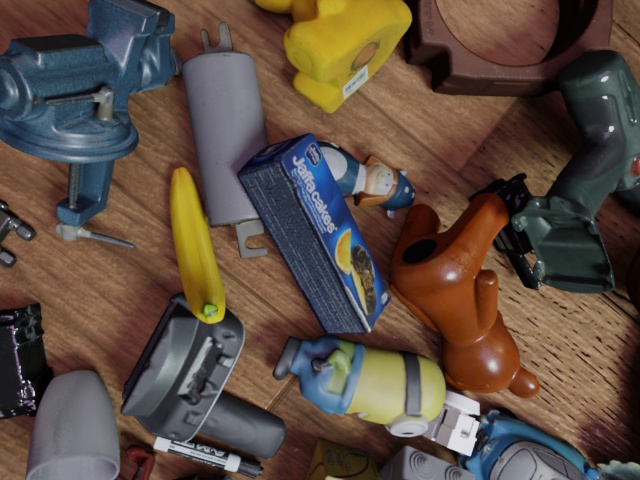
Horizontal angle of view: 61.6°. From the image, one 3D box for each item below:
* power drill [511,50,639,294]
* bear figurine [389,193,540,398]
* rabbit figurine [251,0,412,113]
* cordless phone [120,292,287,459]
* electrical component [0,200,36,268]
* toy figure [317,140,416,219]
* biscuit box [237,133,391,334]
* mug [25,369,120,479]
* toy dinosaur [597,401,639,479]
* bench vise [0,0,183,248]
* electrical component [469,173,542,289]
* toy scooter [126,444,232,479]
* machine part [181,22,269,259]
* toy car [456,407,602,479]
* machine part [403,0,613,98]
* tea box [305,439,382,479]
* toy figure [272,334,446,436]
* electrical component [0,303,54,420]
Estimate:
[{"bbox_3d":[0.279,-0.047,0.523,0.207,0.086,0.231,-48,121,-21],"label":"power drill"},{"bbox_3d":[0.159,0.067,0.565,0.195,0.120,0.132,51,53,-24],"label":"bear figurine"},{"bbox_3d":[-0.003,-0.245,0.544,0.173,0.122,0.162,44,96,16],"label":"rabbit figurine"},{"bbox_3d":[-0.102,0.153,0.572,0.184,0.089,0.146,28,90,-15],"label":"cordless phone"},{"bbox_3d":[-0.356,-0.015,0.571,0.094,0.021,0.063,35,89,-3],"label":"electrical component"},{"bbox_3d":[0.032,-0.065,0.577,0.154,0.058,0.064,14,106,-5],"label":"toy figure"},{"bbox_3d":[-0.001,-0.002,0.537,0.059,0.063,0.202,-48,118,-43],"label":"biscuit box"},{"bbox_3d":[-0.242,0.194,0.549,0.081,0.109,0.107,-18,50,-2],"label":"mug"},{"bbox_3d":[0.418,0.169,0.581,0.192,0.131,0.404,9,85,-4],"label":"toy dinosaur"},{"bbox_3d":[-0.219,-0.111,0.521,0.129,0.224,0.240,20,120,1],"label":"bench vise"},{"bbox_3d":[0.217,-0.009,0.580,0.048,0.075,0.119,-32,89,-1],"label":"electrical component"},{"bbox_3d":[-0.155,0.285,0.566,0.184,0.075,0.135,0,86,-1],"label":"toy scooter"},{"bbox_3d":[-0.093,-0.101,0.558,0.079,0.079,0.243,-10,93,-3],"label":"machine part"},{"bbox_3d":[0.234,0.258,0.574,0.161,0.103,0.109,38,88,-6],"label":"toy car"},{"bbox_3d":[0.192,-0.257,0.567,0.201,0.087,0.201,0,93,-3],"label":"machine part"},{"bbox_3d":[0.007,0.313,0.564,0.068,0.098,0.169,19,88,-4],"label":"tea box"},{"bbox_3d":[0.044,0.146,0.569,0.180,0.082,0.089,21,98,1],"label":"toy figure"},{"bbox_3d":[-0.358,0.133,0.557,0.134,0.058,0.114,-11,90,-3],"label":"electrical component"}]
